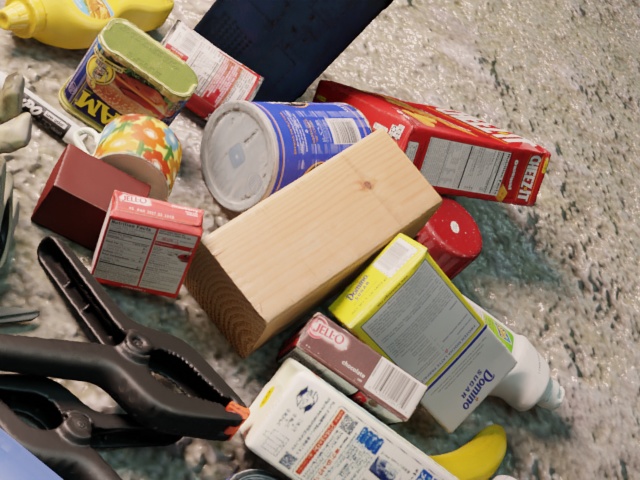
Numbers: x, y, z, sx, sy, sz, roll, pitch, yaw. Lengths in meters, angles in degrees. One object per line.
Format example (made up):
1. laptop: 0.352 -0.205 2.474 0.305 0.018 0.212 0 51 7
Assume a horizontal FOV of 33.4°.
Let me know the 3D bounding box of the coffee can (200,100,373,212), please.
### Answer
1. coffee can: -0.029 -0.082 1.025 0.140 0.103 0.103 -7 60 -46

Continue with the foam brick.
1. foam brick: -0.188 -0.030 0.875 0.078 0.051 0.053 29 42 -19

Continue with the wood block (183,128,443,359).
1. wood block: -0.006 0.001 0.922 0.205 0.090 0.091 -33 79 -28

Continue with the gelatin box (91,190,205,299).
1. gelatin box: -0.138 0.004 0.846 0.073 0.089 0.030 13 48 -15

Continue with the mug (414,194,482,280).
1. mug: 0.101 0.006 1.079 0.117 0.082 0.093 6 52 -39

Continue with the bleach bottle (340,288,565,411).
1. bleach bottle: 0.139 0.105 1.040 0.250 0.068 0.102 32 40 -19

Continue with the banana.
1. banana: 0.109 0.196 0.948 0.197 0.037 0.070 6 51 -39

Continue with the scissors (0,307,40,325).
1. scissors: -0.285 0.071 0.723 0.201 0.016 0.096 15 48 -33

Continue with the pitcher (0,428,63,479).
1. pitcher: -0.152 0.217 0.632 0.243 0.149 0.144 42 53 2

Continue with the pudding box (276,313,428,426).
1. pudding box: 0.024 0.111 0.895 0.113 0.090 0.039 36 71 -3

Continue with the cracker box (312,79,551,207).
1. cracker box: 0.116 -0.105 1.146 0.213 0.072 0.164 6 19 -38

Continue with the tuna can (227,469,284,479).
1. tuna can: -0.047 0.215 0.791 0.086 0.034 0.086 24 42 -24

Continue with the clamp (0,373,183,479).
1. clamp: -0.169 0.146 0.734 0.171 0.039 0.120 22 25 -23

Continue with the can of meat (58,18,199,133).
1. can of meat: -0.171 -0.138 0.963 0.102 0.084 0.057 34 38 -13

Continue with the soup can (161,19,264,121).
1. soup can: -0.115 -0.160 1.047 0.102 0.069 0.068 34 39 -13

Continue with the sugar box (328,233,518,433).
1. sugar box: 0.093 0.084 0.929 0.176 0.093 0.048 49 -6 -38

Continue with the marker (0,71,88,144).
1. marker: -0.255 -0.121 0.923 0.121 0.020 0.020 36 38 -10

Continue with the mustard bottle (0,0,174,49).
1. mustard bottle: -0.230 -0.227 1.012 0.096 0.058 0.191 47 37 6

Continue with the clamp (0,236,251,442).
1. clamp: -0.147 0.081 0.798 0.209 0.036 0.164 29 26 -17
